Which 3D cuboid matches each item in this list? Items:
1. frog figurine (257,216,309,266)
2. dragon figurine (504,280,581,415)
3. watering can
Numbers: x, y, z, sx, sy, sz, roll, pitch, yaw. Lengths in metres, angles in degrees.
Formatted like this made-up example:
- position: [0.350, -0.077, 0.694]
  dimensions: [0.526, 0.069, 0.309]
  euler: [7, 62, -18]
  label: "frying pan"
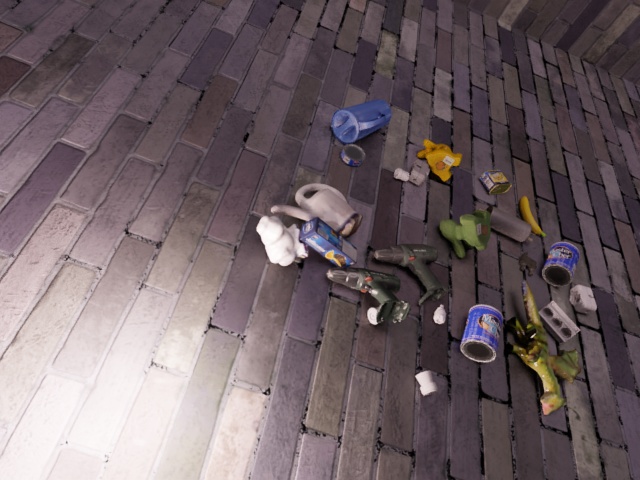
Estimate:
- position: [-0.127, 0.001, 1.471]
  dimensions: [0.121, 0.140, 0.158]
  euler: [-22, -26, 39]
  label: "frog figurine"
- position: [0.717, 0.340, 1.624]
  dimensions: [0.241, 0.420, 0.120]
  euler: [32, -37, -12]
  label: "dragon figurine"
- position: [0.005, -0.081, 1.601]
  dimensions: [0.226, 0.352, 0.102]
  euler: [40, -58, 10]
  label: "watering can"
